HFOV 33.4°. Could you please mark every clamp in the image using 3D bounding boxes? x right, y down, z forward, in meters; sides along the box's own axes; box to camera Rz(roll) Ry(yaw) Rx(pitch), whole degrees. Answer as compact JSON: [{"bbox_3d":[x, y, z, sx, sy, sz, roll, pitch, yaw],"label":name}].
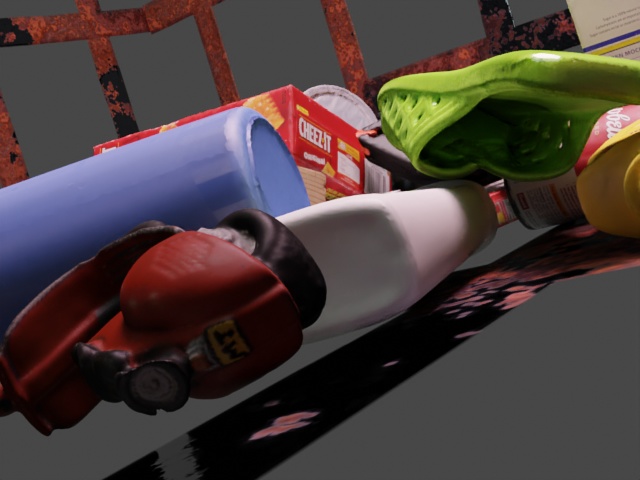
[{"bbox_3d":[0.134,-0.091,0.857,0.210,0.036,0.164,3,49,28],"label":"clamp"}]

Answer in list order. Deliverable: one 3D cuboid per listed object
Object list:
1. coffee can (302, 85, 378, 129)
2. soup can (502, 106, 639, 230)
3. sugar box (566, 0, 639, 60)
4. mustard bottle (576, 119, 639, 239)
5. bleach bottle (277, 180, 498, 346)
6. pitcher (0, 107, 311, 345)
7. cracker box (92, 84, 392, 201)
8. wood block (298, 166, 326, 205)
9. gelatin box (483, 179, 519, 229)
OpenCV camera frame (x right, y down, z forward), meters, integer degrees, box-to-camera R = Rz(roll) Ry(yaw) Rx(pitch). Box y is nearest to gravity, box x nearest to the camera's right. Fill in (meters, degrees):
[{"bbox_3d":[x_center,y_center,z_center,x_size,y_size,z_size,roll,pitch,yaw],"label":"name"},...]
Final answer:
[{"bbox_3d":[-0.015,-0.081,1.081,0.102,0.103,0.141,-19,-8,-33],"label":"coffee can"},{"bbox_3d":[0.183,-0.050,0.723,0.102,0.068,0.068,-16,4,31],"label":"soup can"},{"bbox_3d":[0.245,-0.130,0.776,0.093,0.176,0.048,-15,4,26],"label":"sugar box"},{"bbox_3d":[0.188,-0.037,0.574,0.096,0.058,0.191,-16,4,21],"label":"mustard bottle"},{"bbox_3d":[0.046,0.001,0.649,0.103,0.068,0.250,-17,1,22],"label":"bleach bottle"},{"bbox_3d":[-0.131,-0.001,0.686,0.243,0.149,0.144,-20,-10,16],"label":"pitcher"},{"bbox_3d":[-0.068,-0.054,0.935,0.214,0.072,0.164,-12,-21,31],"label":"cracker box"},{"bbox_3d":[-0.098,0.004,0.824,0.090,0.091,0.207,13,-18,-41],"label":"wood block"},{"bbox_3d":[0.142,-0.028,0.870,0.073,0.030,0.089,-21,5,-13],"label":"gelatin box"}]
